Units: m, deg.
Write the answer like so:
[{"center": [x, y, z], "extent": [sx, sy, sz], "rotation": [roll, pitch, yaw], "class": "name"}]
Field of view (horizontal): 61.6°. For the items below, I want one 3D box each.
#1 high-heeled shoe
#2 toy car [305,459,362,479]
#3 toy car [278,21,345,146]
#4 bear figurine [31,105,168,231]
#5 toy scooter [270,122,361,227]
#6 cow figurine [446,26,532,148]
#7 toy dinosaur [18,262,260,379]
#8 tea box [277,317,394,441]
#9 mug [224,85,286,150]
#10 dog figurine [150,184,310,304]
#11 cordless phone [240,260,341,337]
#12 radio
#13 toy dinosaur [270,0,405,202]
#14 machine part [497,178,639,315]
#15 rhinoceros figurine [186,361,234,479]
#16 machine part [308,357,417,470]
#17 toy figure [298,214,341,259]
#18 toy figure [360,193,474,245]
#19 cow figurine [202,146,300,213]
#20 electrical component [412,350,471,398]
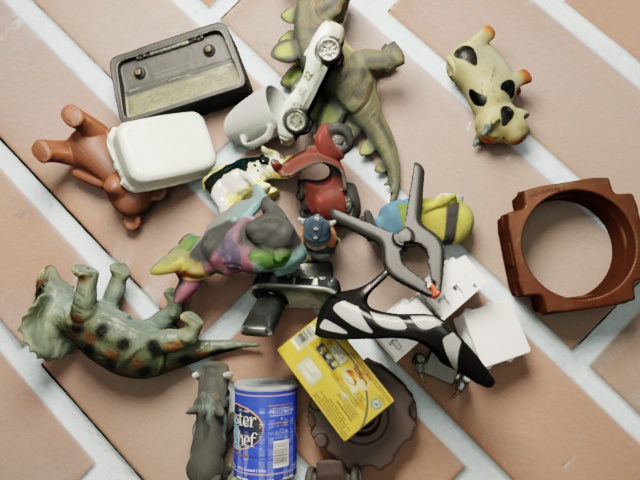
[{"center": [0.114, 0.155, 0.764], "extent": [0.249, 0.086, 0.145], "rotation": [44, 92, 13], "class": "high-heeled shoe"}, {"center": [0.032, 0.433, 0.843], "extent": [0.089, 0.053, 0.202], "rotation": [-8, 98, 18], "class": "toy car"}, {"center": [-0.016, -0.241, 0.845], "extent": [0.056, 0.073, 0.201], "rotation": [27, 101, 1], "class": "toy car"}, {"center": [-0.369, -0.116, 0.920], "extent": [0.120, 0.132, 0.196], "rotation": [-42, 76, 10], "class": "bear figurine"}, {"center": [-0.007, -0.097, 0.878], "extent": [0.135, 0.075, 0.183], "rotation": [-12, 119, -6], "class": "toy scooter"}, {"center": [0.283, -0.243, 0.901], "extent": [0.127, 0.085, 0.195], "rotation": [-33, 84, -6], "class": "cow figurine"}, {"center": [-0.321, 0.158, 0.893], "extent": [0.405, 0.131, 0.192], "rotation": [28, 103, 0], "class": "toy dinosaur"}, {"center": [0.024, 0.206, 0.823], "extent": [0.098, 0.068, 0.170], "rotation": [-37, 76, -3], "class": "tea box"}, {"center": [-0.111, -0.196, 0.920], "extent": [0.107, 0.080, 0.109], "rotation": [-20, 54, 28], "class": "mug"}, {"center": [-0.147, 0.026, 0.836], "extent": [0.219, 0.108, 0.192], "rotation": [-35, 39, -7], "class": "dog figurine"}, {"center": [-0.043, 0.100, 0.834], "extent": [0.147, 0.184, 0.088], "rotation": [4, 108, 6], "class": "cordless phone"}, {"center": [-0.246, -0.286, 0.954], "extent": [0.230, 0.073, 0.131], "rotation": [-16, 82, 2], "class": "radio"}, {"center": [0.041, -0.277, 0.920], "extent": [0.198, 0.105, 0.471], "rotation": [-33, 87, 8], "class": "toy dinosaur"}, {"center": [0.399, 0.011, 0.861], "extent": [0.202, 0.087, 0.201], "rotation": [-10, 82, 5], "class": "machine part"}, {"center": [-0.178, 0.292, 0.860], "extent": [0.073, 0.112, 0.190], "rotation": [-1, 67, 9], "class": "rhinoceros figurine"}, {"center": [0.069, 0.282, 0.871], "extent": [0.179, 0.056, 0.179], "rotation": [0, 83, 4], "class": "machine part"}, {"center": [0.000, -0.004, 0.860], "extent": [0.064, 0.154, 0.058], "rotation": [-22, 80, 1], "class": "toy figure"}, {"center": [0.162, -0.028, 0.888], "extent": [0.180, 0.082, 0.089], "rotation": [-11, 102, -4], "class": "toy figure"}, {"center": [-0.117, -0.111, 0.929], "extent": [0.167, 0.068, 0.098], "rotation": [-34, 76, -1], "class": "cow figurine"}, {"center": [0.203, 0.205, 0.874], "extent": [0.102, 0.045, 0.078], "rotation": [29, 88, 7], "class": "electrical component"}]
